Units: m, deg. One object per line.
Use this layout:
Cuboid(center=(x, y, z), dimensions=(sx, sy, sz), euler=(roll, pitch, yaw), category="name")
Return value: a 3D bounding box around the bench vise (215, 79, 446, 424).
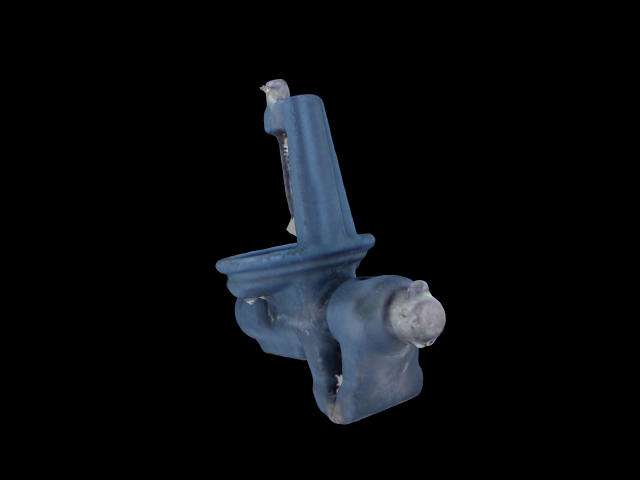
Cuboid(center=(0.011, -0.001, 0.409), dimensions=(0.206, 0.220, 0.122), euler=(11, 19, 35), category="bench vise")
